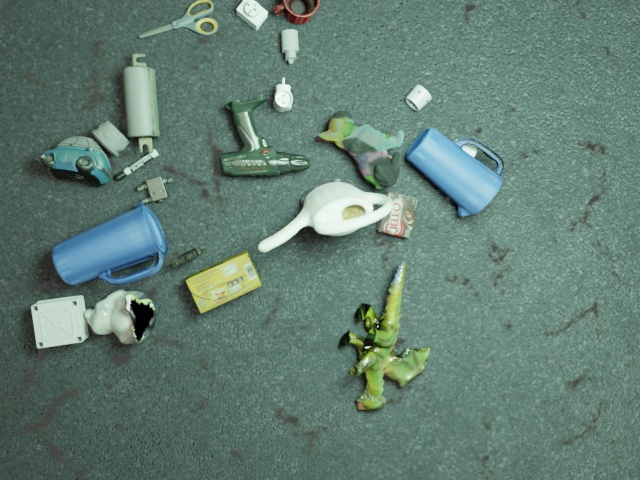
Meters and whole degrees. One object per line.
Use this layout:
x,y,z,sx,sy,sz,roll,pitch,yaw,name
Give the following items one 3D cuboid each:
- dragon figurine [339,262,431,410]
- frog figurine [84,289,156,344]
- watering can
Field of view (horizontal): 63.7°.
0.200,0.283,1.399,0.240,0.123,0.411,33,89,-27,dragon figurine
-0.493,0.194,1.276,0.158,0.125,0.136,-13,107,28,frog figurine
0.004,-0.064,1.275,0.348,0.228,0.102,-15,115,-8,watering can
